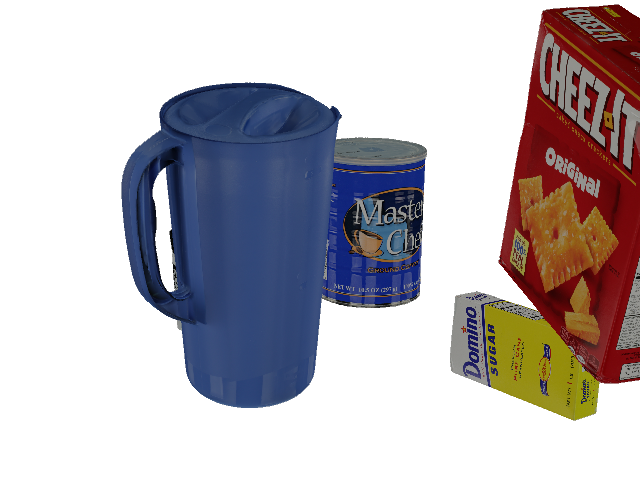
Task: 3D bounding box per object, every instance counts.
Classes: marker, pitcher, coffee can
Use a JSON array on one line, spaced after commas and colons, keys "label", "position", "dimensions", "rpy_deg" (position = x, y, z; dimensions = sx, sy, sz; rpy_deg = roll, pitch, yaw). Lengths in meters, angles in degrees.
[{"label": "marker", "position": [-0.143, 0.039, 1.106], "dimensions": [0.020, 0.121, 0.020], "rpy_deg": [-1, 29, 0]}, {"label": "pitcher", "position": [-0.064, 0.009, 0.833], "dimensions": [0.149, 0.243, 0.145], "rpy_deg": [4, 26, 4]}, {"label": "coffee can", "position": [0.046, -0.019, 1.004], "dimensions": [0.103, 0.140, 0.103], "rpy_deg": [1, 16, 0]}]

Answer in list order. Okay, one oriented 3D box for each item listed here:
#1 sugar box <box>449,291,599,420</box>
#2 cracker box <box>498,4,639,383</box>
[{"label": "sugar box", "position": [0.217, 0.121, 1.150], "dimensions": [0.048, 0.093, 0.177], "rpy_deg": [-8, 16, -41]}, {"label": "cracker box", "position": [0.198, -0.034, 0.741], "dimensions": [0.072, 0.214, 0.164], "rpy_deg": [-7, 33, -16]}]
